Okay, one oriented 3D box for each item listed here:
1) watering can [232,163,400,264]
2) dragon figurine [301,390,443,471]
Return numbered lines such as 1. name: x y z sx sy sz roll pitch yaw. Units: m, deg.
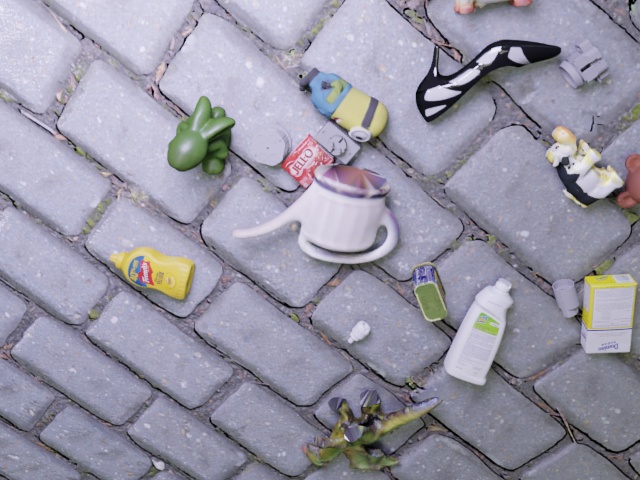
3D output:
1. watering can: 0.003 -0.053 1.052 0.347 0.106 0.219 9 121 -8
2. dragon figurine: 0.132 0.504 1.309 0.409 0.125 0.238 -14 129 15
